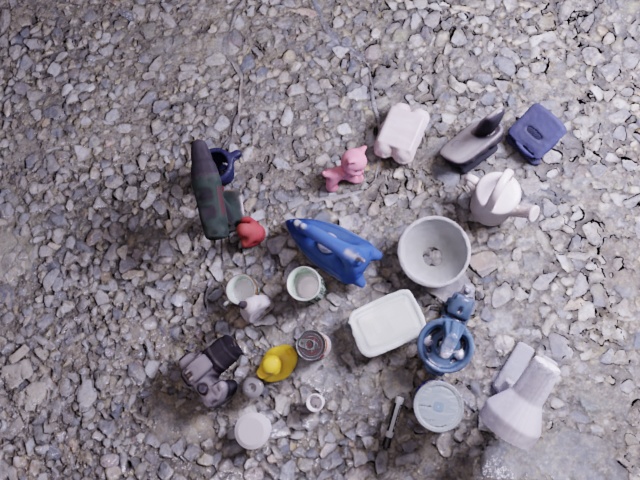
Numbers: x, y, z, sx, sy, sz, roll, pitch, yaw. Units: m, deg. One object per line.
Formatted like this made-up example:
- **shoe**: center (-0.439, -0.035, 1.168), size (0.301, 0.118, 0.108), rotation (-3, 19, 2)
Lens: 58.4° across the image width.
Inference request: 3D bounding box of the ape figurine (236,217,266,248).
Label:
- **ape figurine**: center (-0.177, -0.021, 1.403), size (0.076, 0.092, 0.078), rotation (16, 81, 11)

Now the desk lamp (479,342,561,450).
- **desk lamp**: center (0.418, 0.316, 1.185), size (0.117, 0.214, 0.203), rotation (30, 85, 13)

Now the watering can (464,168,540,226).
- **watering can**: center (0.404, -0.099, 1.281), size (0.172, 0.194, 0.101), rotation (11, 81, 11)

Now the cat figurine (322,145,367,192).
- **cat figurine**: center (0.062, -0.176, 1.386), size (0.127, 0.118, 0.067), rotation (-21, 76, 4)

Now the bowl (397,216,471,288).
- **bowl**: center (0.264, 0.032, 1.337), size (0.167, 0.075, 0.167), rotation (-2, 79, 8)

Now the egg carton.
- **egg carton**: center (0.199, -0.262, 1.408), size (0.107, 0.069, 0.150), rotation (21, 82, 12)

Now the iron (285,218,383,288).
- **iron**: center (0.012, 0.005, 1.345), size (0.258, 0.141, 0.119), rotation (29, 84, 13)

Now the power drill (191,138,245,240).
- **power drill**: center (-0.248, -0.104, 1.370), size (0.075, 0.208, 0.229), rotation (-13, 77, 6)

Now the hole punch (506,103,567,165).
- **hole punch**: center (0.508, -0.249, 1.349), size (0.101, 0.091, 0.108), rotation (-43, 76, -2)

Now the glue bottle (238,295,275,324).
- **glue bottle**: center (-0.158, 0.155, 1.323), size (0.078, 0.173, 0.037), rotation (-39, 76, -1)

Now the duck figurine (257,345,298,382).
- **duck figurine**: center (-0.103, 0.288, 1.334), size (0.104, 0.086, 0.077), rotation (-38, 76, 0)

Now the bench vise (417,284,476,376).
- **bench vise**: center (0.272, 0.190, 1.229), size (0.121, 0.220, 0.207), rotation (5, 79, 10)

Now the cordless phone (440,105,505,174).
- **cordless phone**: center (0.356, -0.241, 1.321), size (0.147, 0.185, 0.094), rotation (-41, 76, -1)

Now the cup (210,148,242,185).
- **cup**: center (-0.241, -0.183, 1.443), size (0.118, 0.095, 0.091), rotation (-31, 76, 1)

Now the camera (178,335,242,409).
- **camera**: center (-0.245, 0.300, 1.344), size (0.137, 0.101, 0.143), rotation (-41, 76, -1)
